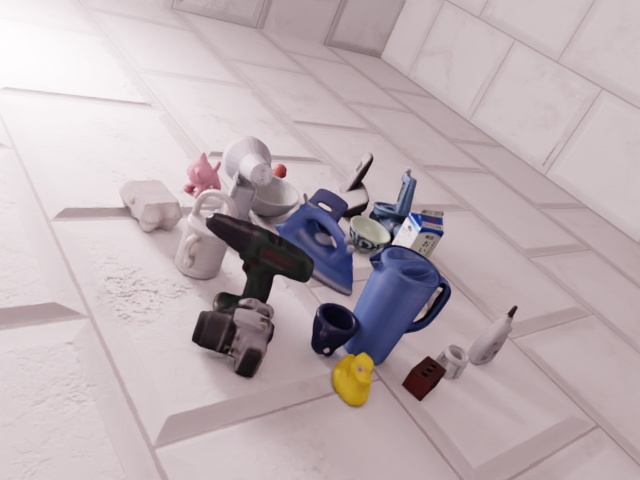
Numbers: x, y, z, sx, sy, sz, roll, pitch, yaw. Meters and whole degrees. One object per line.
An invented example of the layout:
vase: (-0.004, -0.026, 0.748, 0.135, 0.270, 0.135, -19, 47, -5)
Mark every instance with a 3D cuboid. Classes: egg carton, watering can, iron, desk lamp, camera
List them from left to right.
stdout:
egg carton: (-0.389, -0.083, 1.309, 0.107, 0.069, 0.150, -10, 45, -46)
watering can: (-0.232, -0.025, 1.209, 0.101, 0.194, 0.172, 19, 30, -11)
camera: (-0.159, 0.161, 1.062, 0.137, 0.101, 0.143, 19, 30, -11)
desk lamp: (-0.178, -0.125, 1.392, 0.118, 0.213, 0.202, 10, 33, -26)
iron: (0.013, 0.005, 1.404, 0.257, 0.141, 0.119, 41, 33, 25)

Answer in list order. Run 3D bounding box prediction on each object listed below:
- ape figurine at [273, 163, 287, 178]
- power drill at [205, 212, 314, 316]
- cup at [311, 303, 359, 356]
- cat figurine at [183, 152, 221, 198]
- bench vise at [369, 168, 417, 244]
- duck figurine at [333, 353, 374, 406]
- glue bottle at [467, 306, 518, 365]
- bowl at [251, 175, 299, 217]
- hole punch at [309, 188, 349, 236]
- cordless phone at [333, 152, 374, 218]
ape figurine: (-0.121, -0.176, 1.643, 0.076, 0.092, 0.077, 3, 36, -35)
power drill: (-0.137, 0.063, 1.127, 0.230, 0.208, 0.075, 16, 30, -16)
cup: (0.015, 0.194, 1.150, 0.091, 0.095, 0.118, 32, 30, 11)
cat figurine: (-0.297, -0.171, 1.472, 0.067, 0.117, 0.128, 34, 30, 15)
bench vise: (0.241, -0.080, 1.637, 0.122, 0.219, 0.206, -7, 42, -44)
duck figurine: (0.073, 0.254, 1.106, 0.078, 0.086, 0.104, 13, 32, -21)
glue bottle: (0.413, 0.219, 1.338, 0.078, 0.173, 0.037, 1, 37, -37)
bowl: (-0.144, -0.111, 1.538, 0.168, 0.074, 0.167, 19, 30, -11)
hole punch: (0.013, -0.079, 1.591, 0.108, 0.091, 0.101, 31, 30, 10)
cordless phone: (0.112, -0.164, 1.708, 0.094, 0.185, 0.147, 14, 31, -20)
